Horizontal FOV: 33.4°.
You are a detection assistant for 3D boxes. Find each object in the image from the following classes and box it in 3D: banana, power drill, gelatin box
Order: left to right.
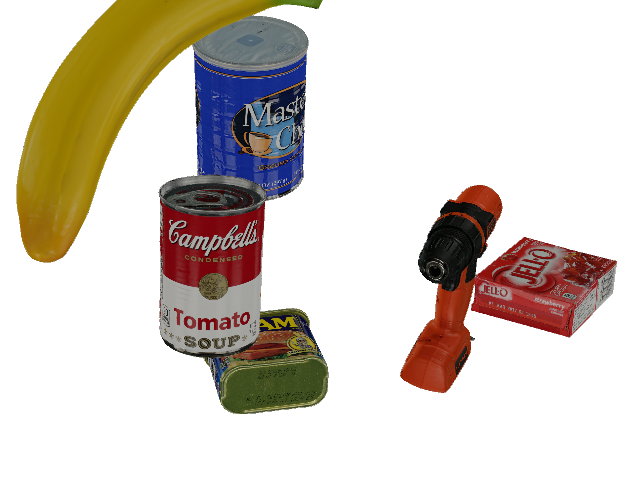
[{"bbox_3d":[-0.083,-0.077,0.492,0.070,0.197,0.037,32,-24,20],"label":"banana"},{"bbox_3d":[0.127,0.053,1.054,0.057,0.188,0.184,19,28,17],"label":"power drill"},{"bbox_3d":[0.158,0.031,0.751,0.073,0.030,0.089,16,27,30],"label":"gelatin box"}]

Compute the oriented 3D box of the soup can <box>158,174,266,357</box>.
[{"bbox_3d":[-0.071,0.016,0.692,0.068,0.102,0.068,3,22,-1],"label":"soup can"}]

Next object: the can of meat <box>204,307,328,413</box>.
[{"bbox_3d":[-0.049,0.109,0.958,0.102,0.057,0.084,-5,27,-13],"label":"can of meat"}]

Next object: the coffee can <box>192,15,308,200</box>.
[{"bbox_3d":[-0.064,-0.121,0.982,0.103,0.140,0.103,2,35,-1],"label":"coffee can"}]
